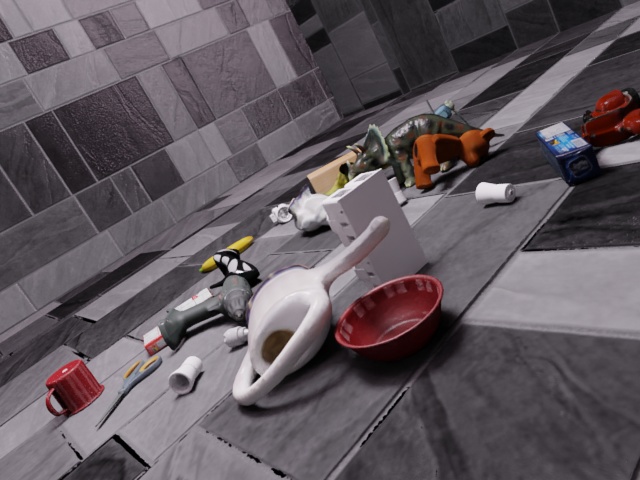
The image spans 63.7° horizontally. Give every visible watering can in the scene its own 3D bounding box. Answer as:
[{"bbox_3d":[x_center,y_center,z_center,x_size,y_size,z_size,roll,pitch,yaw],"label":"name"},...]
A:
[{"bbox_3d":[-0.023,0.094,0.797,0.347,0.103,0.226,-52,15,2],"label":"watering can"}]

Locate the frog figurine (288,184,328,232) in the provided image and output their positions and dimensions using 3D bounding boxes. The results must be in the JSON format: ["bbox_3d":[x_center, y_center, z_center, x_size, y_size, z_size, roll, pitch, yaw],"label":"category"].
[{"bbox_3d":[0.004,-0.071,1.420,0.160,0.120,0.139,21,30,22],"label":"frog figurine"}]

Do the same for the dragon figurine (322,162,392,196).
[{"bbox_3d":[0.121,-0.196,1.577,0.412,0.121,0.243,-27,7,-10],"label":"dragon figurine"}]
